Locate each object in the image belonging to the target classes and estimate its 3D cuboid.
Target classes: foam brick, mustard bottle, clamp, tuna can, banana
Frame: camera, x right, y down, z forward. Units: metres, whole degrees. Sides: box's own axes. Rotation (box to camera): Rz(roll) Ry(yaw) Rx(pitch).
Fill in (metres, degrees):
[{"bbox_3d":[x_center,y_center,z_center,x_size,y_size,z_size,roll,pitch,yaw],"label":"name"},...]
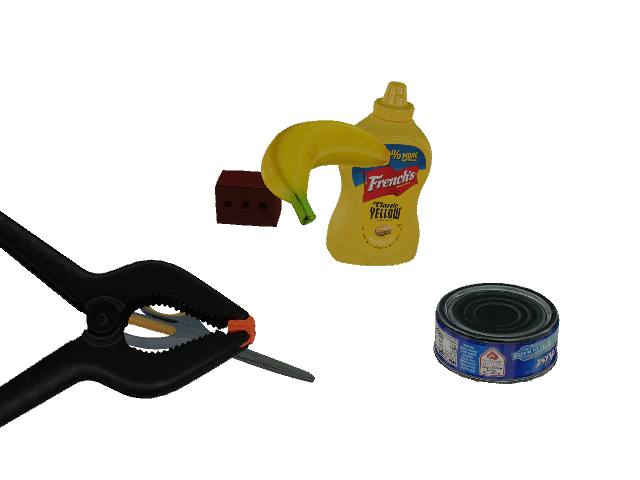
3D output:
[{"bbox_3d":[-0.089,-0.053,1.327,0.078,0.053,0.051,3,28,6],"label":"foam brick"},{"bbox_3d":[0.065,-0.069,1.099,0.096,0.192,0.058,1,25,-15],"label":"mustard bottle"},{"bbox_3d":[-0.150,0.048,0.719,0.210,0.164,0.036,-5,-19,-4],"label":"clamp"},{"bbox_3d":[0.122,0.062,0.739,0.086,0.034,0.086,-1,25,0],"label":"tuna can"},{"bbox_3d":[-0.001,-0.064,0.847,0.037,0.069,0.197,-34,4,29],"label":"banana"}]

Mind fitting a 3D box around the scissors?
[{"bbox_3d":[-0.098,0.086,0.993,0.202,0.016,0.096,10,29,4],"label":"scissors"}]
